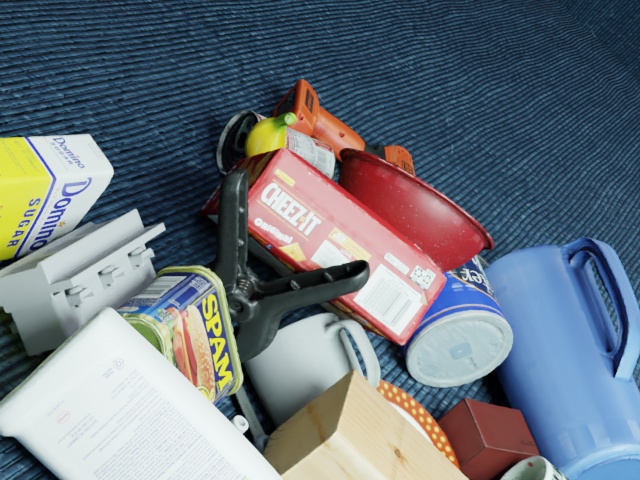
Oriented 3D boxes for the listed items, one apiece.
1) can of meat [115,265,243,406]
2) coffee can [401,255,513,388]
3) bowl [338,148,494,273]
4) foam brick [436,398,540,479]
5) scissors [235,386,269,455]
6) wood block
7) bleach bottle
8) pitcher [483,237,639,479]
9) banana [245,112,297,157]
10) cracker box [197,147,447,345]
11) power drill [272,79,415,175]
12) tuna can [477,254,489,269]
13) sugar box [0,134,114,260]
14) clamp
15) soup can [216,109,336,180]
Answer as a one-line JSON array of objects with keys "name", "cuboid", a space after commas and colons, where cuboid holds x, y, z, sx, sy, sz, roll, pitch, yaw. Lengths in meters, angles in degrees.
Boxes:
[{"name": "can of meat", "cuboid": [-0.102, 0.079, 0.730, 0.083, 0.058, 0.102, -42, 126, -60]}, {"name": "coffee can", "cuboid": [0.115, 0.056, 1.031, 0.102, 0.103, 0.140, 23, 34, -34]}, {"name": "bowl", "cuboid": [0.072, -0.015, 0.947, 0.162, 0.055, 0.162, 32, -6, 4]}, {"name": "foam brick", "cuboid": [0.147, 0.182, 0.955, 0.078, 0.051, 0.053, 19, 38, -37]}, {"name": "scissors", "cuboid": [-0.047, 0.161, 0.766, 0.202, 0.016, 0.096, 54, 26, 19]}, {"name": "wood block", "cuboid": [0.059, 0.203, 0.742, 0.206, 0.090, 0.090, 45, 23, -9]}, {"name": "bleach bottle", "cuboid": [-0.079, 0.163, 0.659, 0.251, 0.102, 0.068, 47, -5, -7]}, {"name": "pitcher", "cuboid": [0.241, 0.124, 1.018, 0.149, 0.145, 0.243, 70, 4, -47]}, {"name": "banana", "cuboid": [-0.027, -0.046, 0.996, 0.070, 0.037, 0.197, 28, -26, 39]}, {"name": "cracker box", "cuboid": [-0.006, 0.001, 0.876, 0.164, 0.072, 0.214, 38, -6, -11]}, {"name": "power drill", "cuboid": [0.033, -0.082, 1.171, 0.187, 0.057, 0.184, 35, 25, -20]}, {"name": "tuna can", "cuboid": [0.162, 0.047, 1.180, 0.086, 0.034, 0.086, 31, 30, -21]}, {"name": "sugar box", "cuboid": [-0.226, -0.023, 0.710, 0.048, 0.093, 0.175, 53, 30, 17]}, {"name": "clamp", "cuboid": [-0.060, 0.029, 0.763, 0.120, 0.172, 0.039, 48, 29, -6]}, {"name": "soup can", "cuboid": [-0.042, -0.080, 1.055, 0.102, 0.069, 0.068, 19, 36, -38]}]
